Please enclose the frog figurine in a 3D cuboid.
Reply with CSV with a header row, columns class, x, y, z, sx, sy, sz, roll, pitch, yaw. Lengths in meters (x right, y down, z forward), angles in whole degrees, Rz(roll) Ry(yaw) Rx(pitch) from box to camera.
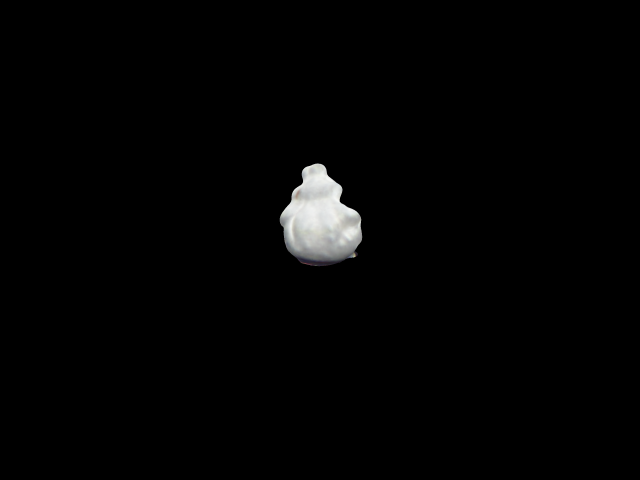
class,x,y,z,sx,sy,sz,roll,pitch,yaw
frog figurine,0.003,-0.043,0.850,0.137,0.157,0.124,9,19,26
